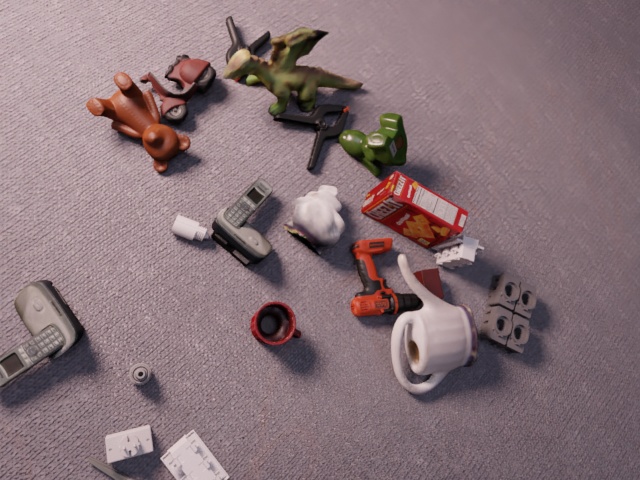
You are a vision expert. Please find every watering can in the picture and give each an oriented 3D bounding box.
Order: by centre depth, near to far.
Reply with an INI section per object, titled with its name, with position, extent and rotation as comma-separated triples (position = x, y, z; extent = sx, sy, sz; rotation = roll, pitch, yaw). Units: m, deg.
[watering can]
position = 0.273, 0.199, 1.238
extent = 0.225, 0.104, 0.346
rotation = -4, 97, -22

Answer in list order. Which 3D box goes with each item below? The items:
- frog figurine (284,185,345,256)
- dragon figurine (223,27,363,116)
[frog figurine]
position = 0.004, -0.062, 1.235
extent = 0.138, 0.121, 0.161
rotation = 33, 78, 12
[dragon figurine]
position = -0.044, -0.422, 1.259
extent = 0.412, 0.239, 0.123
rotation = -15, 77, -21
